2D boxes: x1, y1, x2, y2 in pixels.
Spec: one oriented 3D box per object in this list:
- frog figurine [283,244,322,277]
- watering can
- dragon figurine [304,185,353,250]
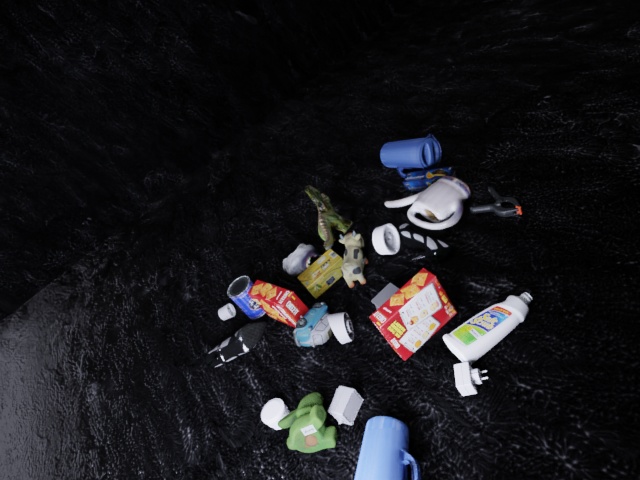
[{"bbox_3d":[-0.085,0.078,1.993,0.160,0.121,0.139,11,73,35],"label":"frog figurine"},{"bbox_3d":[0.394,-0.144,1.851,0.226,0.102,0.351,-41,34,-11],"label":"watering can"},{"bbox_3d":[0.006,-0.099,1.973,0.121,0.243,0.413,-37,1,14],"label":"dragon figurine"}]
